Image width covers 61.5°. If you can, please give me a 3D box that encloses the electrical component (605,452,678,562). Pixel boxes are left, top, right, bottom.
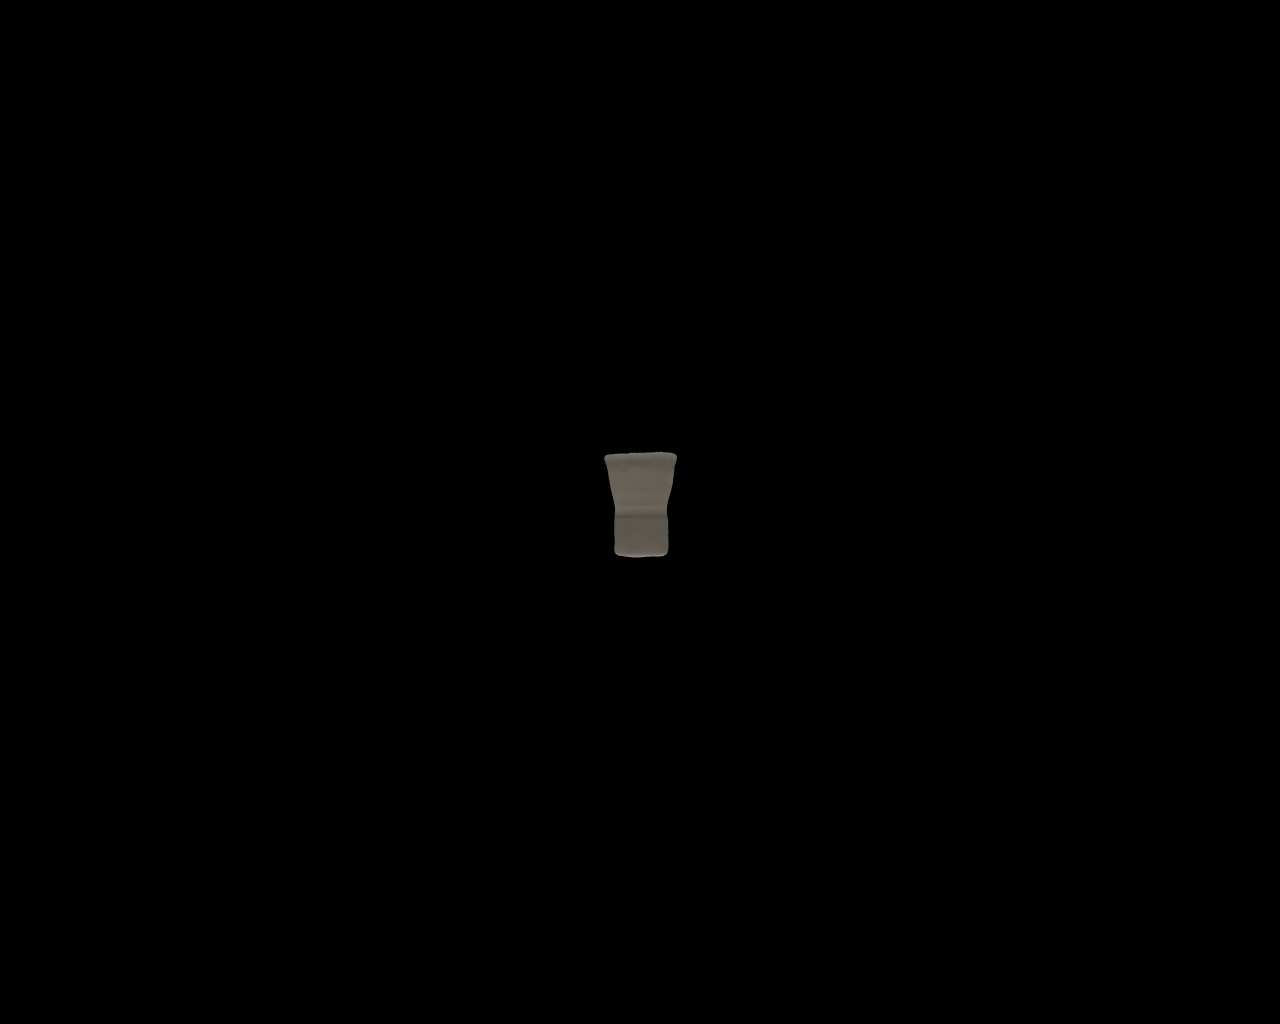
[{"bbox_3d":[0.001,-0.003,0.650,0.044,0.065,0.044,0,0,0],"label":"electrical component"}]
